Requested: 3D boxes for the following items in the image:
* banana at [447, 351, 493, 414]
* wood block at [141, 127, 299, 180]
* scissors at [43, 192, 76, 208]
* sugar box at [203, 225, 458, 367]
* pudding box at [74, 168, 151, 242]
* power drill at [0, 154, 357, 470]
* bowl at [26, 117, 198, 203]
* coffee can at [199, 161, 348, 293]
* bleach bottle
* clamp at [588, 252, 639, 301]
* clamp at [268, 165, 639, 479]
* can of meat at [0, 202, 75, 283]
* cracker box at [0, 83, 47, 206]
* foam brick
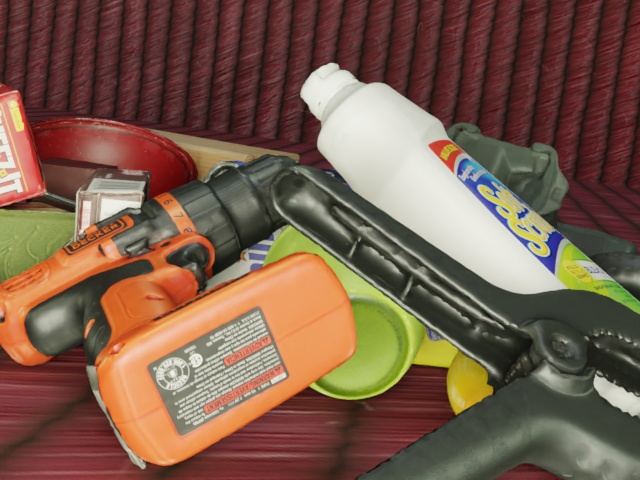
[{"bbox_3d":[0.113,0.071,0.590,0.070,0.037,0.197,13,10,36],"label":"banana"},{"bbox_3d":[-0.134,-0.053,1.024,0.206,0.091,0.090,13,11,30],"label":"wood block"},{"bbox_3d":[-0.099,0.005,0.768,0.201,0.016,0.096,19,6,-46],"label":"scissors"},{"bbox_3d":[0.019,0.023,0.641,0.176,0.093,0.048,5,9,-9],"label":"sugar box"},{"bbox_3d":[-0.124,0.007,0.638,0.039,0.090,0.113,5,9,-6],"label":"pudding box"},{"bbox_3d":[-0.057,0.021,0.501,0.184,0.057,0.188,-30,22,-16],"label":"power drill"},{"bbox_3d":[-0.185,-0.041,0.894,0.162,0.055,0.162,3,-23,1],"label":"bowl"},{"bbox_3d":[-0.005,0.001,0.734,0.140,0.103,0.103,2,10,-29],"label":"coffee can"},{"bbox_3d":[0.073,-0.003,0.541,0.251,0.068,0.102,48,26,23],"label":"bleach bottle"},{"bbox_3d":[0.215,0.052,0.634,0.172,0.120,0.039,7,43,31],"label":"clamp"},{"bbox_3d":[0.075,0.043,0.403,0.209,0.036,0.164,8,43,-25],"label":"clamp"},{"bbox_3d":[-0.201,0.004,0.706,0.101,0.057,0.084,2,7,-37],"label":"can of meat"},{"bbox_3d":[-0.288,-0.038,0.648,0.213,0.072,0.164,-18,17,-18],"label":"cracker box"},{"bbox_3d":[-0.188,-0.021,0.812,0.053,0.078,0.051,8,10,2],"label":"foam brick"}]
